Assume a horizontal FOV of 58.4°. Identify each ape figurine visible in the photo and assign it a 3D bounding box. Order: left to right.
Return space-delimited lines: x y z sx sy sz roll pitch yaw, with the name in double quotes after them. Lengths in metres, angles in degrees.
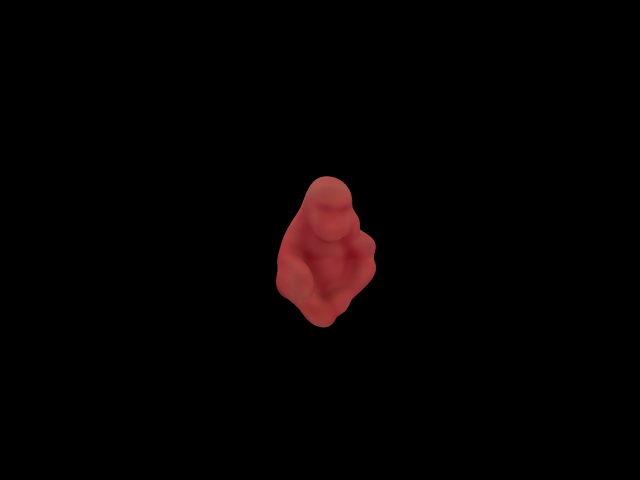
0.004 0.001 0.400 0.078 0.092 0.076 -8 26 -17 "ape figurine"
